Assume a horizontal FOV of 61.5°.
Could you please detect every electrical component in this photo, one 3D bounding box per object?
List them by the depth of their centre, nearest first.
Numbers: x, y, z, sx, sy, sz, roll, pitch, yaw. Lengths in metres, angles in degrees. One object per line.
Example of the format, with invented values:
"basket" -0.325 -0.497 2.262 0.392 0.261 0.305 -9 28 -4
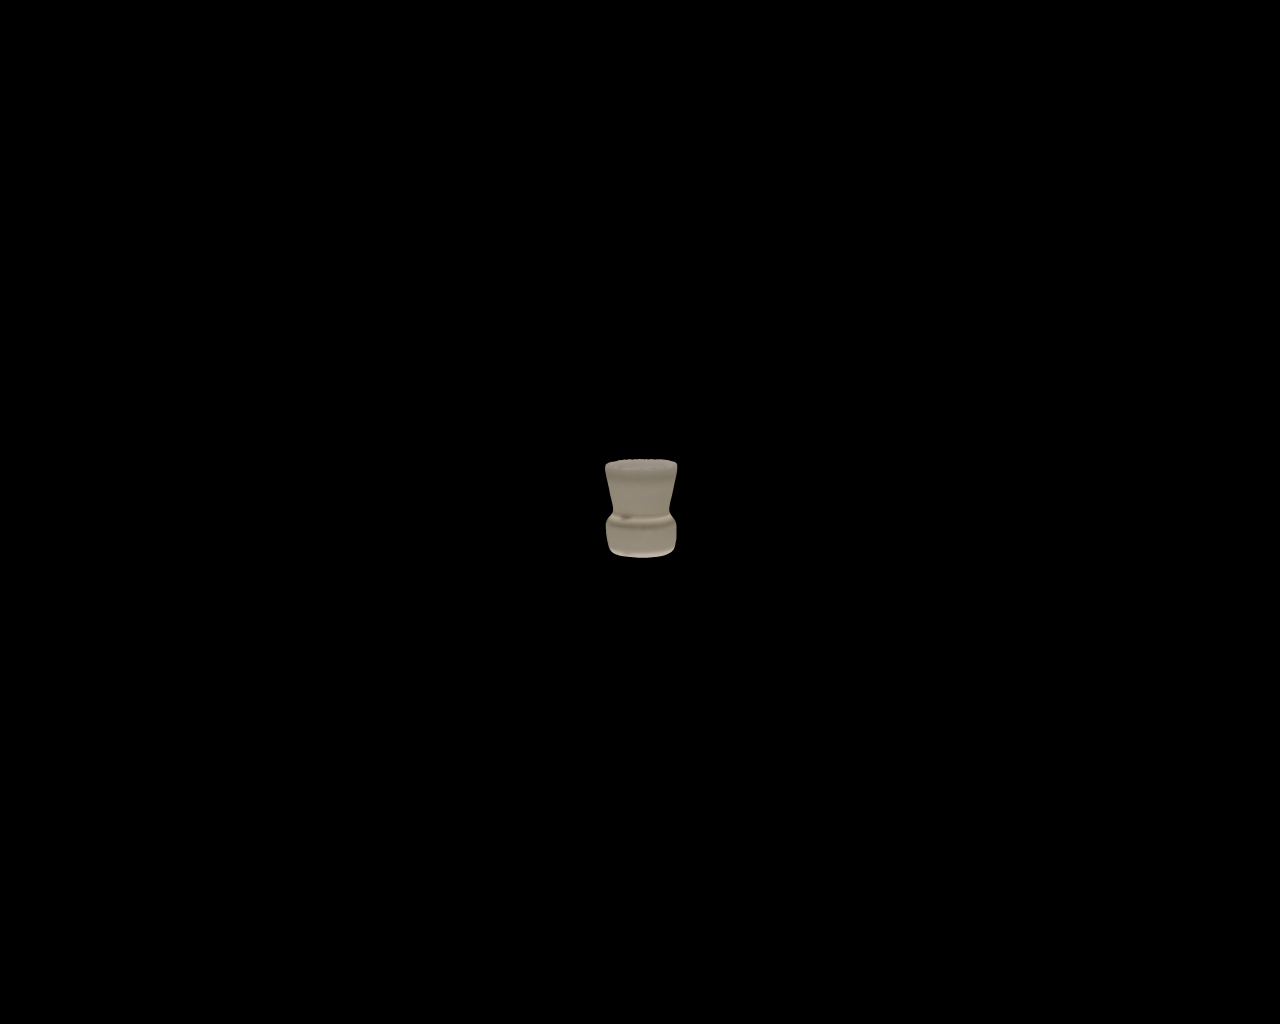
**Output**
"electrical component" 0.001 -0.003 0.650 0.045 0.055 0.045 0 10 0
